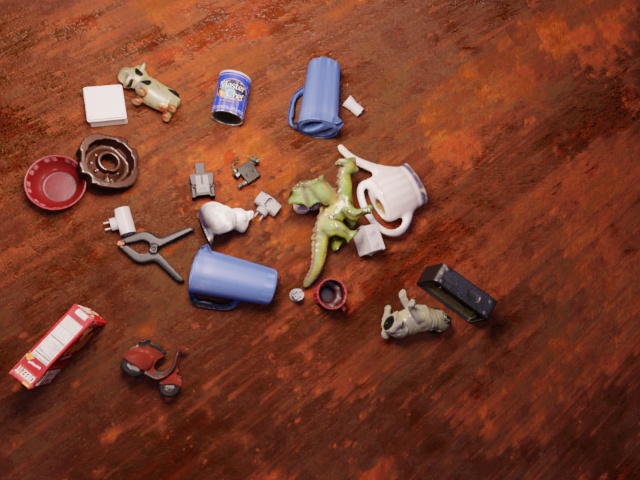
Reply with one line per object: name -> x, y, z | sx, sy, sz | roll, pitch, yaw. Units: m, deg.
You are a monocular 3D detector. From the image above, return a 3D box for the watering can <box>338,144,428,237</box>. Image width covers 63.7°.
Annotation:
watering can -> 0.211, -0.185, 1.668 | 0.226, 0.103, 0.349 | -24, 85, -18

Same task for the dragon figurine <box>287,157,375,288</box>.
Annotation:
dragon figurine -> 0.005, -0.079, 1.560 | 0.241, 0.122, 0.413 | 40, 81, -14

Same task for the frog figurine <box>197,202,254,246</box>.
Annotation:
frog figurine -> -0.272, -0.066, 1.511 | 0.160, 0.138, 0.121 | -24, 102, -16
